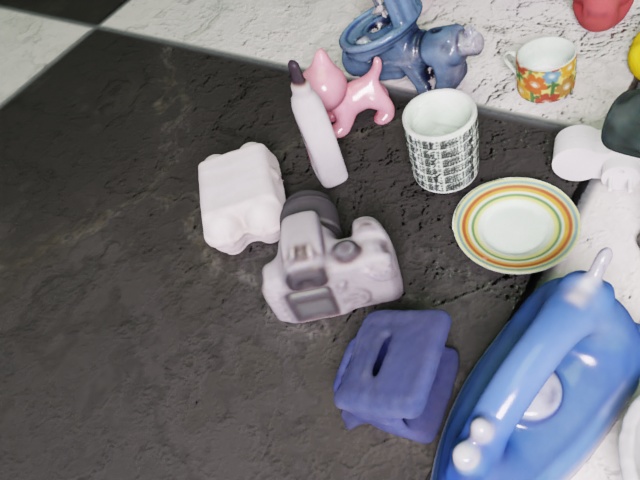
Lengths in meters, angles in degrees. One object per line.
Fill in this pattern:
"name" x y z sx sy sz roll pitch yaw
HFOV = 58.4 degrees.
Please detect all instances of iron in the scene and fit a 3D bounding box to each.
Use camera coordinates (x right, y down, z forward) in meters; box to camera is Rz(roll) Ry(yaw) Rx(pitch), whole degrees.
"iron" 0.159 0.124 0.449 0.118 0.142 0.259 31 67 34

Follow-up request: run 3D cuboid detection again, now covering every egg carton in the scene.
"egg carton" -0.096 -0.055 0.715 0.107 0.069 0.150 -18 50 3

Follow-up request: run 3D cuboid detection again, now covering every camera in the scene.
"camera" 0.006 0.002 0.619 0.143 0.101 0.136 -13 50 7

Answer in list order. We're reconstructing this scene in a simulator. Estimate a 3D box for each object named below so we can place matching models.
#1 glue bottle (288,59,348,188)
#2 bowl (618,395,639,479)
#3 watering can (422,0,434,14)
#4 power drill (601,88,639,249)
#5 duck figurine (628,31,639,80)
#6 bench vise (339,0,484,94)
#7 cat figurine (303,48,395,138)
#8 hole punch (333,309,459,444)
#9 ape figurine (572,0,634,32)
"glue bottle" -0.010 -0.144 0.691 0.037 0.173 0.078 -26 50 -3
"bowl" 0.299 0.177 0.408 0.167 0.075 0.167 -8 51 11
"watering can" 0.124 -0.449 0.875 0.172 0.194 0.101 -8 51 11
"power drill" 0.350 -0.040 0.475 0.228 0.209 0.076 26 65 32
"duck figurine" 0.421 -0.247 0.695 0.077 0.086 0.104 -5 52 14
"bench vise" 0.110 -0.298 0.743 0.206 0.220 0.121 5 55 21
"cat figurine" 0.028 -0.202 0.761 0.128 0.118 0.067 -19 50 2
"hole punch" 0.065 0.116 0.517 0.100 0.091 0.109 10 57 24
"ape figurine" 0.382 -0.338 0.775 0.077 0.092 0.076 20 61 29
